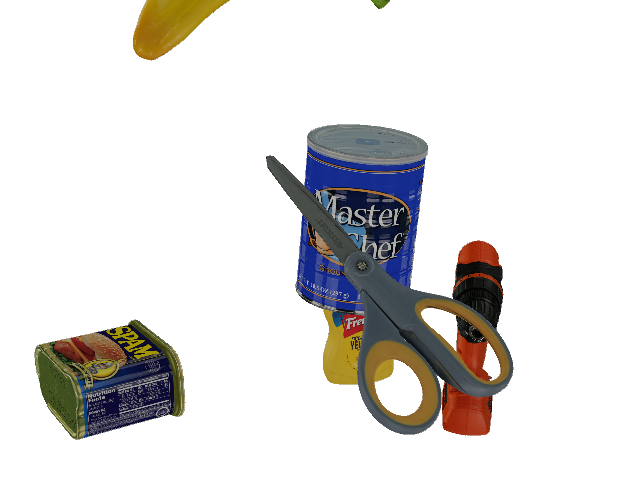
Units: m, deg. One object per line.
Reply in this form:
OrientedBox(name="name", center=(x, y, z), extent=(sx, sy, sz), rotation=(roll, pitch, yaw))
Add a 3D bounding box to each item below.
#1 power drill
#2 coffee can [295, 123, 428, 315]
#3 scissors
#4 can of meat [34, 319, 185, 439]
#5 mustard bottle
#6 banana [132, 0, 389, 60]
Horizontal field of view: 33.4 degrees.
OrientedBox(name="power drill", center=(0.166, 0.114, 1.157), extent=(0.057, 0.188, 0.184), rotation=(6, 25, 8))
OrientedBox(name="coffee can", center=(0.034, -0.020, 0.923), extent=(0.103, 0.140, 0.103), rotation=(4, 20, -2))
OrientedBox(name="scissors", center=(0.018, 0.035, 0.624), extent=(0.202, 0.096, 0.016), rotation=(36, -24, 16))
OrientedBox(name="can of meat", center=(-0.164, 0.106, 0.822), extent=(0.083, 0.057, 0.102), rotation=(-12, 20, -30))
OrientedBox(name="mustard bottle", center=(0.052, 0.099, 1.447), extent=(0.096, 0.192, 0.058), rotation=(-4, 21, -10))
OrientedBox(name="banana", center=(-0.039, -0.167, 0.679), extent=(0.197, 0.069, 0.037), rotation=(-20, -10, -31))
